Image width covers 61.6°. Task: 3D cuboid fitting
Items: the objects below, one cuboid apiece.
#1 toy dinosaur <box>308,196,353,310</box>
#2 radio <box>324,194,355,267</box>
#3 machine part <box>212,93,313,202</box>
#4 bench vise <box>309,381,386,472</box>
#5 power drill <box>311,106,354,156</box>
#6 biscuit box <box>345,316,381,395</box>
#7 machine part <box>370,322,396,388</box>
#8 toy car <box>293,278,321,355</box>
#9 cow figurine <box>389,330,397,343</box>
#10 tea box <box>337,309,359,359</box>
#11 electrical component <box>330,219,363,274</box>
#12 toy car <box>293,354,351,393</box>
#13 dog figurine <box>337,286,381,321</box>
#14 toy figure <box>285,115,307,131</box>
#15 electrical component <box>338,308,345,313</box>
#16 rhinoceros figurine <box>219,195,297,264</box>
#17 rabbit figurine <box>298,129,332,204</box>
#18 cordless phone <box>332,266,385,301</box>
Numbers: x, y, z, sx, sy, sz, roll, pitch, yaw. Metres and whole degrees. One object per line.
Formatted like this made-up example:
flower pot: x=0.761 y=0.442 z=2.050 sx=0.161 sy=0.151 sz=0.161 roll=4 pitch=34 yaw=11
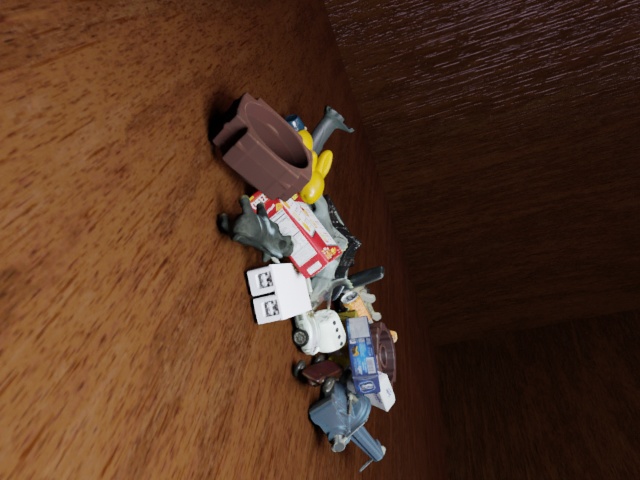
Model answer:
toy dinosaur: x=-0.009 y=-0.008 z=1.390 sx=0.192 sy=0.131 sz=0.405 roll=88 pitch=-10 yaw=-55
radio: x=0.034 y=-0.022 z=1.618 sx=0.229 sy=0.073 sz=0.131 roll=59 pitch=22 yaw=-47
machine part: x=-0.113 y=-0.186 z=1.089 sx=0.201 sy=0.087 sz=0.201 roll=40 pitch=25 yaw=-23
bench vise: x=0.077 y=0.430 z=1.232 sx=0.240 sy=0.129 sz=0.224 roll=51 pitch=2 yaw=-16
power drill: x=-0.003 y=-0.260 z=1.511 sx=0.086 sy=0.207 sz=0.231 roll=50 pitch=7 yaw=36
biscuit box: x=0.100 y=0.270 z=1.275 sx=0.203 sy=0.059 sz=0.062 roll=-94 pitch=174 yaw=-56
machine part: x=0.153 y=0.306 z=1.416 sx=0.179 sy=0.056 sz=0.179 roll=-10 pitch=90 yaw=-67
toy car: x=-0.038 y=0.160 z=1.224 sx=0.073 sy=0.056 sz=0.201 roll=16 pitch=60 yaw=-73
cow figurine: x=0.146 y=0.298 z=1.556 sx=0.068 sy=0.168 sz=0.098 roll=-33 pitch=120 yaw=-50
tea box: x=0.079 y=0.281 z=1.459 sx=0.068 sy=0.098 sz=0.169 roll=-75 pitch=146 yaw=-61
electrical component: x=0.037 y=0.027 z=1.466 sx=0.058 sy=0.134 sz=0.115 roll=8 pitch=31 yaw=-52
toy car: x=0.005 y=0.300 z=1.198 sx=0.053 sy=0.089 sz=0.202 roll=-64 pitch=162 yaw=3
dog figurine: x=0.101 y=0.165 z=1.687 sx=0.191 sy=0.121 sz=0.172 roll=-107 pitch=178 yaw=-58
toy figure: x=-0.062 y=-0.284 z=1.540 sx=0.058 sy=0.064 sz=0.154 roll=-49 pitch=138 yaw=-28
electrical component: x=0.075 y=0.213 z=1.547 sx=0.045 sy=0.078 sz=0.102 roll=65 pitch=24 yaw=5
rhinoceros figurine: x=-0.108 y=-0.013 z=1.020 sx=0.112 sy=0.073 sz=0.190 roll=51 pitch=9 yaw=25
rabbit figurine: x=-0.044 y=-0.172 z=1.297 sx=0.162 sy=0.122 sz=0.173 roll=-33 pitch=99 yaw=-53
cordless phone: x=0.096 y=0.088 z=1.533 sx=0.147 sy=0.184 sz=0.088 roll=-76 pitch=144 yaw=-60
